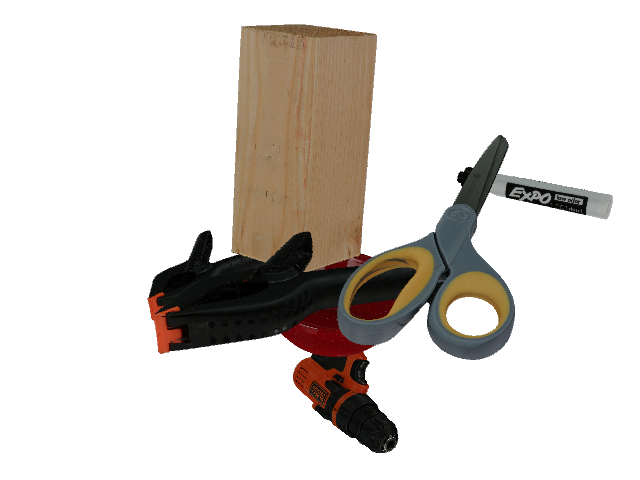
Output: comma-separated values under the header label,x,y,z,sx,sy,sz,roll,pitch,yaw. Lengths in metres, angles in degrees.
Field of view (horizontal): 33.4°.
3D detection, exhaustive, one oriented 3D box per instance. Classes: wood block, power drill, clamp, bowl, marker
label,x,y,z,sx,sy,sz,roll,pitch,yaw
wood block,-0.017,-0.087,0.966,0.090,0.206,0.090,16,20,36
power drill,0.052,0.133,1.249,0.057,0.188,0.185,13,13,-41
clamp,-0.020,0.036,0.749,0.165,0.036,0.209,7,19,41
bowl,0.012,0.069,1.066,0.162,0.055,0.162,4,28,-2
marker,0.164,-0.038,0.827,0.121,0.020,0.020,14,6,25
clamp,-0.125,0.039,1.213,0.120,0.039,0.171,0,30,30

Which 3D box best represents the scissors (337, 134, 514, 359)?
label,x,y,z,sx,sy,sz,roll,pitch,yaw
scissors,0.088,0.001,0.577,0.096,0.016,0.201,25,45,29
